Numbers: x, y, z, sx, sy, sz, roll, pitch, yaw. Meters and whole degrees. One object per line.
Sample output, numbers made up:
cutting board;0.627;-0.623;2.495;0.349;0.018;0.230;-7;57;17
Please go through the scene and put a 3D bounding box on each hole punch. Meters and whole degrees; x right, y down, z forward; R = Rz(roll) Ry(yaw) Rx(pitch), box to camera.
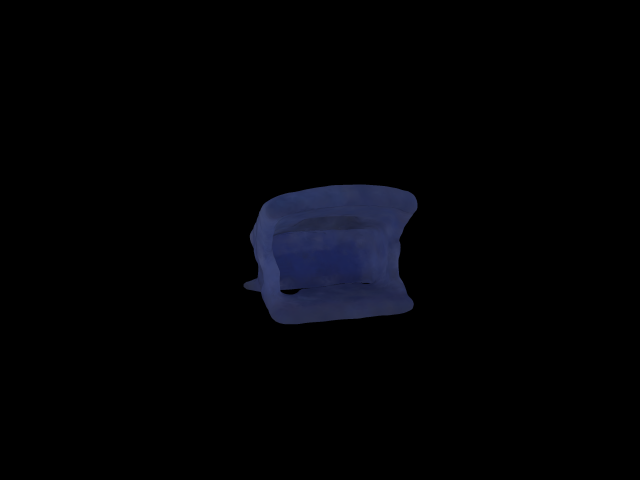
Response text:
hole punch;0.004;0.001;0.400;0.109;0.091;0.101;-4;14;-15
